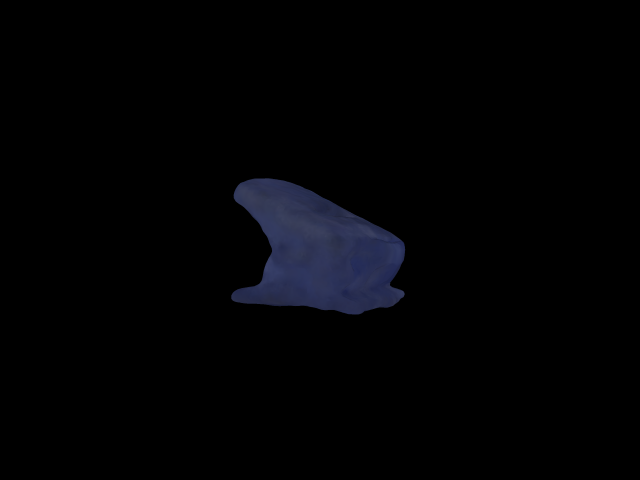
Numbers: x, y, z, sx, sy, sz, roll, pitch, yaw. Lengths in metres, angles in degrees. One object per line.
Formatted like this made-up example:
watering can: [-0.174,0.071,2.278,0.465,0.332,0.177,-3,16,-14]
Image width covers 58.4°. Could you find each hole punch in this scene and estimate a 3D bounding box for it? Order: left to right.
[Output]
hole punch: [0.004,0.001,0.400,0.100,0.091,0.109,0,0,29]
